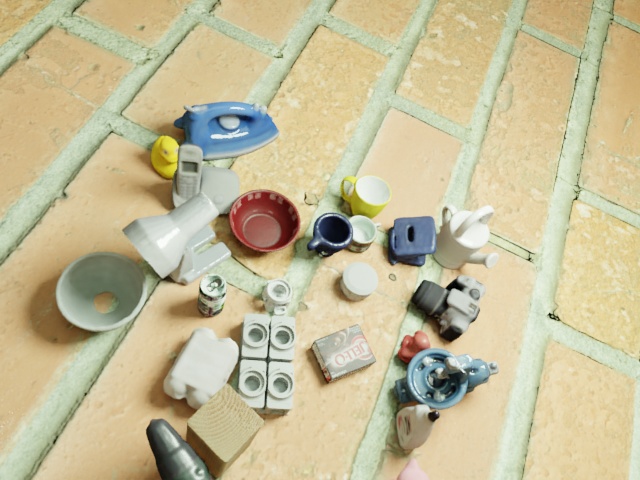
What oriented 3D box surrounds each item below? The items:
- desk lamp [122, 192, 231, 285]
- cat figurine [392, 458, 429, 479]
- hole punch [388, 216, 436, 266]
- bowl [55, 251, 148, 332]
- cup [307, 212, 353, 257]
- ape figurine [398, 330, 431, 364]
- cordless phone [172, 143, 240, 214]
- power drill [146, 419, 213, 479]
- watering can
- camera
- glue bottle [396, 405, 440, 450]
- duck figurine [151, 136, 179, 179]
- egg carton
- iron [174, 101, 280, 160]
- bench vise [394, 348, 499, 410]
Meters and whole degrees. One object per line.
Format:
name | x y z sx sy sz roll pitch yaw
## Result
desk lamp | -0.279 0.001 1.141 0.204 0.213 0.118 -36 75 -28
cat figurine | 0.159 0.474 1.051 0.067 0.117 0.128 29 59 3
hole punch | 0.214 -0.001 1.344 0.101 0.091 0.108 9 60 -10
bowl | -0.423 0.111 1.123 0.167 0.074 0.167 6 60 -11
cup | 0.012 0.005 1.285 0.118 0.095 0.091 -34 74 -28
ape figurine | 0.206 0.225 1.216 0.078 0.092 0.076 -20 68 -23
cordless phone | -0.245 -0.136 1.242 0.148 0.185 0.094 0 62 -14
power drill | -0.213 0.409 0.935 0.076 0.208 0.229 -32 73 -27
watering can | 0.345 -0.012 1.324 0.172 0.194 0.101 39 60 9
camera | 0.287 0.131 1.284 0.137 0.100 0.143 31 59 3
glue bottle | 0.191 0.350 1.096 0.037 0.173 0.078 0 62 -14
duck figurine | -0.347 -0.203 1.310 0.078 0.086 0.104 -17 67 -22
egg carton | -0.225 0.247 1.103 0.107 0.069 0.150 25 58 0
iron | -0.209 -0.282 1.358 0.259 0.141 0.118 -11 65 -20
bench vise | 0.267 0.254 1.141 0.208 0.219 0.121 -24 70 -25
